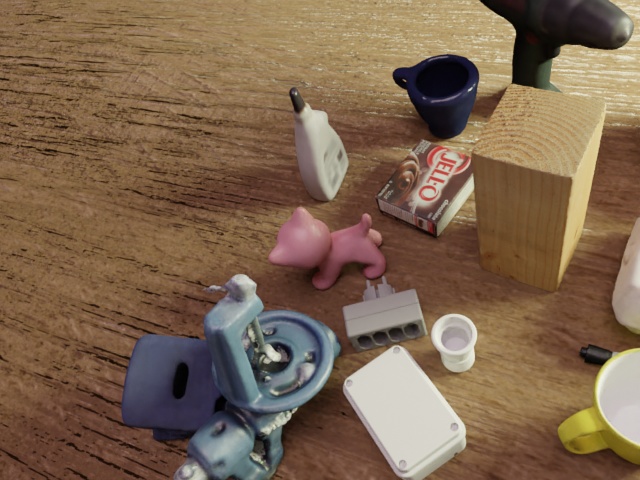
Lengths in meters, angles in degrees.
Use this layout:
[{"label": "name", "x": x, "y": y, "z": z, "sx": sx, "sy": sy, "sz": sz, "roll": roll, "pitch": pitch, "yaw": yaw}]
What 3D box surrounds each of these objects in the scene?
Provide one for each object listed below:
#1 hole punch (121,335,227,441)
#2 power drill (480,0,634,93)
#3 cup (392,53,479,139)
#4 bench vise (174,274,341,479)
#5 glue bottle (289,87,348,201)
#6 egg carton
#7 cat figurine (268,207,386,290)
[{"label": "hole punch", "x": -0.153, "y": 0.159, "z": 0.634, "sx": 0.101, "sy": 0.091, "sz": 0.108, "roll": -8, "pitch": 56, "yaw": 13}, {"label": "power drill", "x": 0.269, "y": -0.225, "z": 0.680, "sx": 0.075, "sy": 0.209, "sz": 0.229, "roll": -29, "pitch": 54, "yaw": -2}, {"label": "cup", "x": 0.153, "y": -0.184, "z": 0.761, "sx": 0.117, "sy": 0.095, "sz": 0.092, "roll": 21, "pitch": 66, "yaw": 28}, {"label": "bench vise", "x": -0.063, "y": 0.139, "z": 0.538, "sx": 0.121, "sy": 0.220, "sz": 0.207, "roll": 8, "pitch": 60, "yaw": 23}, {"label": "glue bottle", "x": -0.007, "y": -0.127, "z": 0.726, "sx": 0.037, "sy": 0.173, "sz": 0.078, "roll": 13, "pitch": 62, "yaw": 25}, {"label": "egg carton", "x": 0.357, "y": 0.033, "z": 0.567, "sx": 0.107, "sy": 0.069, "sz": 0.150, "roll": 15, "pitch": 63, "yaw": 26}, {"label": "cat figurine", "x": 0.006, "y": 0.002, "z": 0.670, "sx": 0.127, "sy": 0.118, "sz": 0.067, "roll": -16, "pitch": 54, "yaw": 7}]
